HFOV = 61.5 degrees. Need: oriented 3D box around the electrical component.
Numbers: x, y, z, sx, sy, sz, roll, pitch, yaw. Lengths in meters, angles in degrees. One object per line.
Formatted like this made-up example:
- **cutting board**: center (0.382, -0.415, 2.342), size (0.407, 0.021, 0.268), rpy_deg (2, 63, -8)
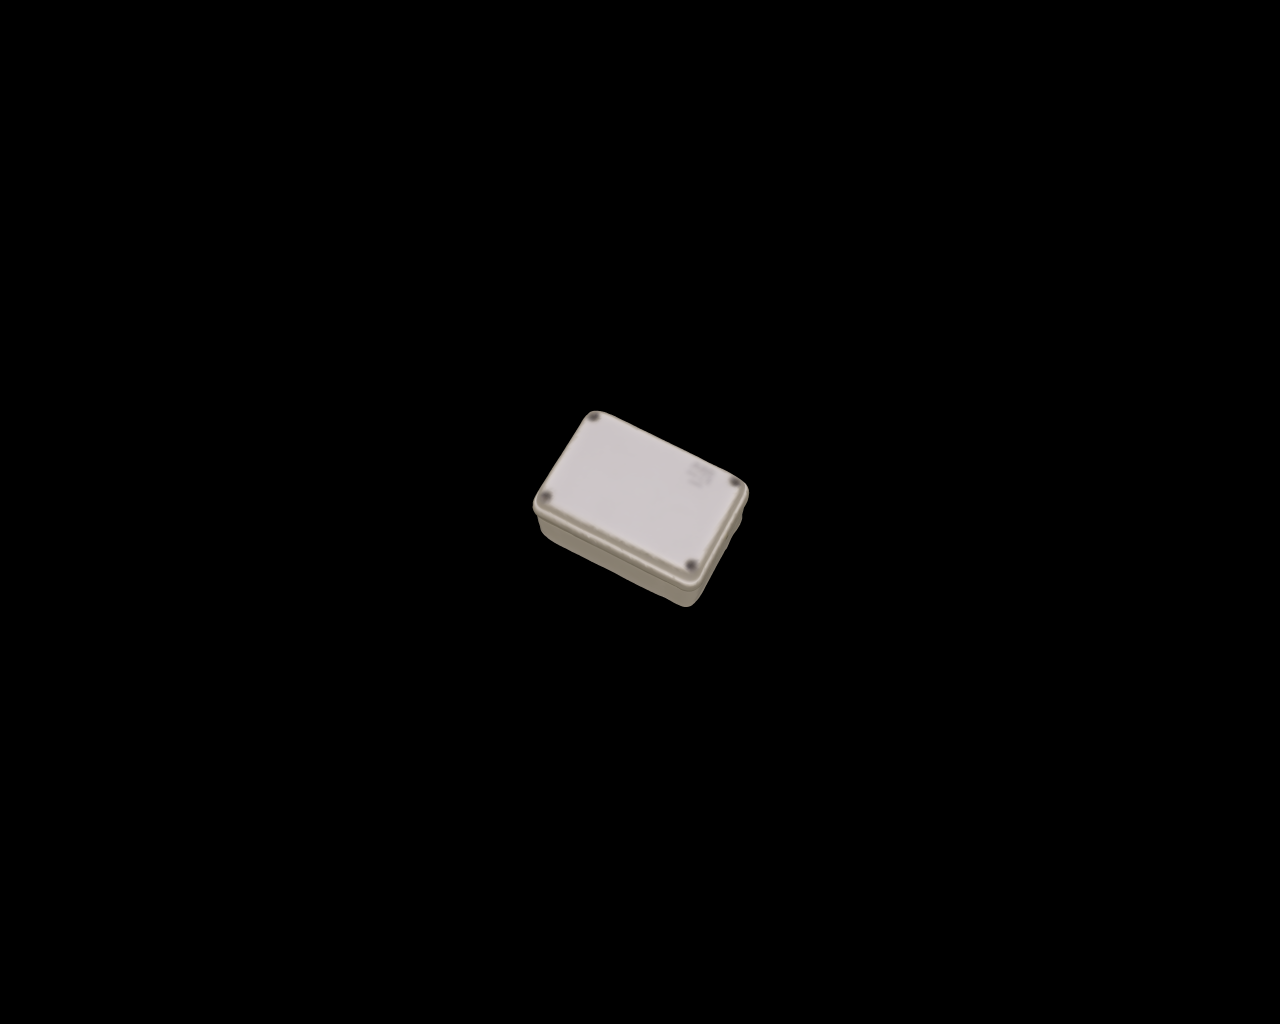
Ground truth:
- **electrical component**: center (0.001, -0.003, 0.650), size (0.113, 0.078, 0.057), rpy_deg (26, -20, 11)
